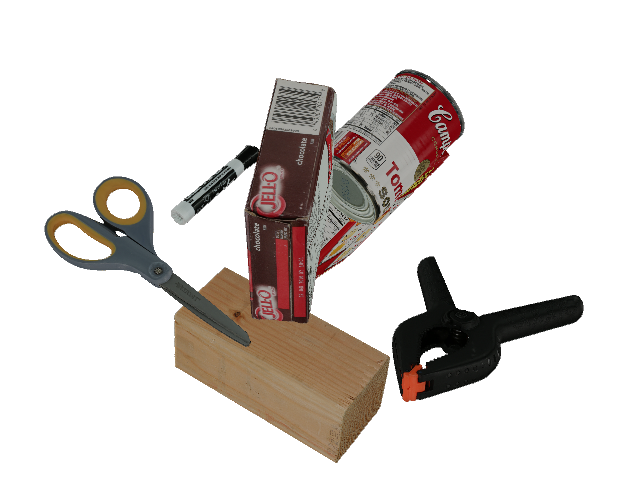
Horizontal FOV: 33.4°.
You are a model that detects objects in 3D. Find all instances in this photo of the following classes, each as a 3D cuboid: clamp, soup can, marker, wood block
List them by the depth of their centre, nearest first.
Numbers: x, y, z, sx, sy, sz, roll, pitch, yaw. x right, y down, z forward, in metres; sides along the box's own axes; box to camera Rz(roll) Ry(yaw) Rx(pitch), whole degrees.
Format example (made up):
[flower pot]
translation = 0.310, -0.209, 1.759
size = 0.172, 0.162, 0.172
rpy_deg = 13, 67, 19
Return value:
[soup can]
translation = 0.049, -0.070, 0.793
size = 0.102, 0.068, 0.069
rpy_deg = -45, 19, -20
[clamp]
translation = 0.118, 0.076, 0.954
size = 0.165, 0.036, 0.209
rpy_deg = 19, 33, 33
[marker]
translation = -0.101, -0.057, 1.055
size = 0.020, 0.020, 0.121
rpy_deg = 0, 36, 47
[wood block]
translation = -0.042, 0.125, 1.103
size = 0.206, 0.090, 0.090
rpy_deg = 28, 48, 21

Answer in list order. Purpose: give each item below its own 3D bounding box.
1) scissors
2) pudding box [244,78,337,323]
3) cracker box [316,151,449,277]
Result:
[scissors]
translation = -0.124, 0.009, 0.845
size = 0.202, 0.096, 0.016
rpy_deg = 20, -27, 16
[pudding box]
translation = -0.016, -0.023, 0.614
size = 0.039, 0.113, 0.090
rpy_deg = 8, -42, 5
[cracker box]
translation = 0.032, -0.040, 1.260
size = 0.214, 0.072, 0.163
rpy_deg = -47, -10, 34
